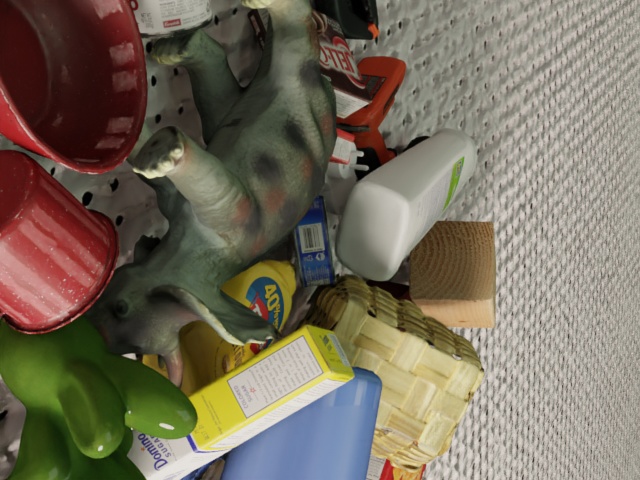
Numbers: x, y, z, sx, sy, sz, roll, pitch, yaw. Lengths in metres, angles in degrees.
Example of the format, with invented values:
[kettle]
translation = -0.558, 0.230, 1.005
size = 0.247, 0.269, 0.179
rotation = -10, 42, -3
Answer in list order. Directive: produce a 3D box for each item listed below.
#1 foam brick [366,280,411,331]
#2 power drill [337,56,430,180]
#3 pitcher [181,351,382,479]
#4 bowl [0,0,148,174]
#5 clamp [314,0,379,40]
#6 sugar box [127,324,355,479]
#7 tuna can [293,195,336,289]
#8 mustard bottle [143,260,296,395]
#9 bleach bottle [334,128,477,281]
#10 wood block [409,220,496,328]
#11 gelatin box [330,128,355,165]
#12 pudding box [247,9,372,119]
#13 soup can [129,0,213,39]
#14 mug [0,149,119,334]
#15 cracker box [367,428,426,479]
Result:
[foam brick]
translation = 0.071, 0.091, 1.197
size = 0.051, 0.053, 0.078
rotation = -38, 129, -53
[power drill]
translation = 0.074, -0.100, 1.145
size = 0.184, 0.057, 0.187
rotation = -58, 144, -37
[pitcher]
translation = -0.036, 0.214, 0.878
size = 0.149, 0.145, 0.243
rotation = 15, 84, -21
[bowl]
translation = -0.173, -0.116, 0.655
size = 0.161, 0.055, 0.162
rotation = -10, 90, -67
[clamp]
translation = 0.016, -0.268, 1.011
size = 0.209, 0.036, 0.164
rotation = 45, 59, -59
[sugar box]
translation = -0.064, 0.125, 0.789
size = 0.048, 0.176, 0.093
rotation = 63, 7, 14
[tuna can]
translation = -0.007, 0.001, 1.006
size = 0.086, 0.034, 0.086
rotation = -7, 89, -89
[mustard bottle]
translation = -0.074, 0.070, 0.914
size = 0.191, 0.058, 0.096
rotation = -46, 139, -49
[bleach bottle]
translation = 0.104, -0.050, 1.095
size = 0.250, 0.068, 0.103
rotation = -37, 147, -56
[wood block]
translation = 0.158, 0.044, 1.241
size = 0.206, 0.091, 0.090
rotation = 53, 38, -74
[gelatin box]
translation = -0.026, -0.089, 0.925
size = 0.073, 0.089, 0.030
rotation = 11, 90, -63
[pudding box]
translation = -0.008, -0.162, 0.948
size = 0.113, 0.039, 0.090
rotation = 6, 57, -57
[soup can]
translation = -0.115, -0.201, 0.751
size = 0.068, 0.069, 0.102
rotation = -44, 135, -49
[mug]
translation = -0.192, 0.007, 0.654
size = 0.117, 0.093, 0.081
rotation = -46, 138, -7
[cracker box]
translation = 0.066, 0.270, 1.199
size = 0.164, 0.072, 0.213
rotation = 68, 39, -56
